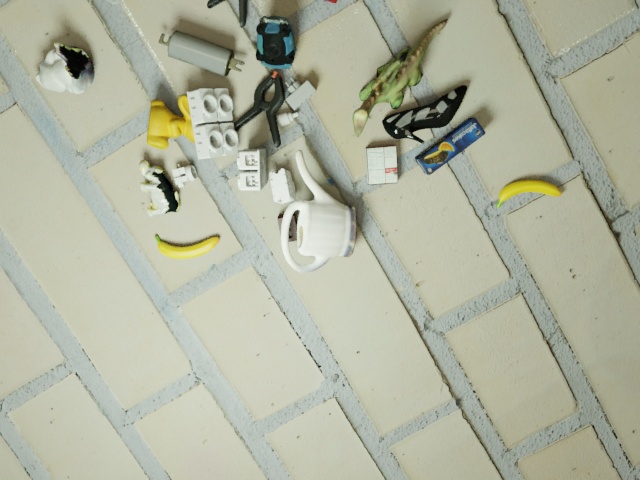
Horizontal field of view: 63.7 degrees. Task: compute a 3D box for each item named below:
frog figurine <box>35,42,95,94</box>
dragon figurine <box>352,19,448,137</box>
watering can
[{"bbox_3d":[-0.715,-0.467,1.447,0.157,0.125,0.136,-26,111,41],"label":"frog figurine"},{"bbox_3d":[0.213,-0.449,1.373,0.122,0.245,0.407,37,100,-2],"label":"dragon figurine"},{"bbox_3d":[0.004,-0.074,1.474,0.224,0.104,0.346,4,96,-20],"label":"watering can"}]
